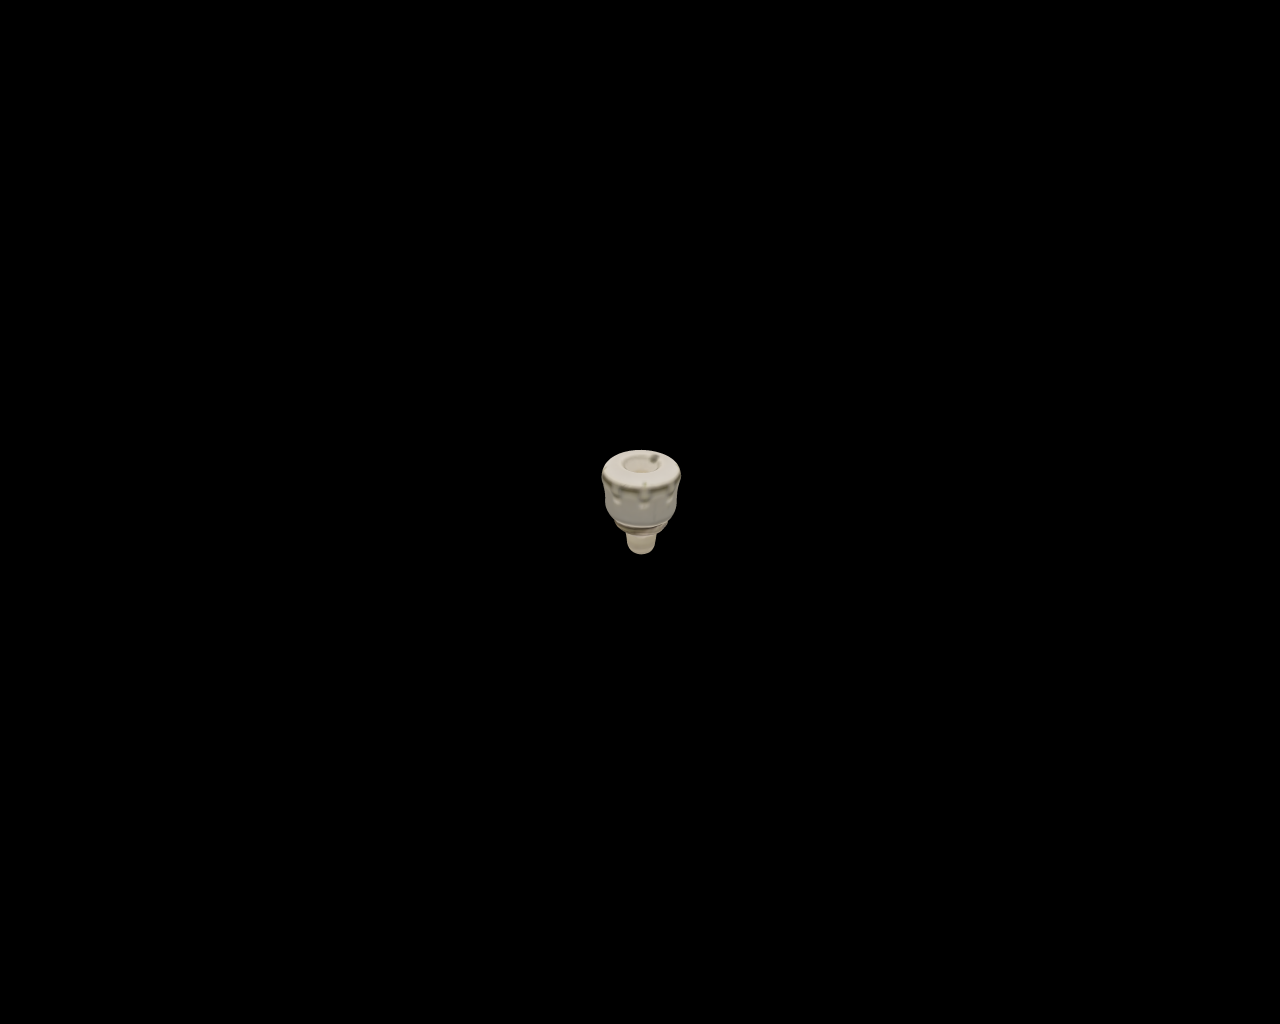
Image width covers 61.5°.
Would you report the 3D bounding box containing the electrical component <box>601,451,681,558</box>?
[{"bbox_3d":[0.001,-0.003,0.650,0.048,0.062,0.048,0,29,0],"label":"electrical component"}]
